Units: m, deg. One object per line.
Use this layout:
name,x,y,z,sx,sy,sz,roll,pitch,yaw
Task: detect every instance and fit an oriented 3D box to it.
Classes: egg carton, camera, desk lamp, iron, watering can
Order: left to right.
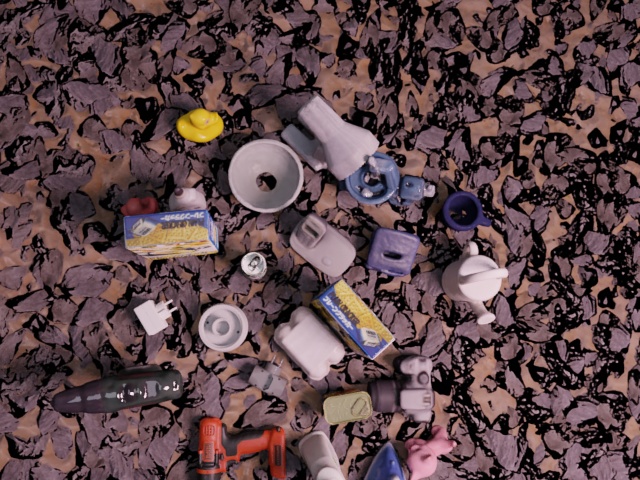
egg carton,-0.022,0.225,1.253,0.107,0.069,0.150,-44,88,-9
desk lamp,0.016,-0.219,1.244,0.203,0.213,0.118,43,81,1
iron,0.142,0.566,1.187,0.118,0.141,0.258,6,82,-4
camera,0.174,0.323,1.244,0.137,0.100,0.143,1,82,-5
watering can,0.344,0.091,1.244,0.101,0.194,0.173,-28,86,-8

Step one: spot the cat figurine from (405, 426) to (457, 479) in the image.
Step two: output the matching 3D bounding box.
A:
cat figurine,0.234,0.459,1.223,0.128,0.117,0.067,-25,85,-8

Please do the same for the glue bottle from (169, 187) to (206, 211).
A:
glue bottle,-0.289,-0.089,1.217,0.078,0.173,0.037,-13,84,-7

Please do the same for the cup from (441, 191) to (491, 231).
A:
cup,0.326,-0.054,1.312,0.118,0.095,0.092,24,81,-2

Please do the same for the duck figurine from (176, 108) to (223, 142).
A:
duck figurine,-0.272,-0.267,1.287,0.104,0.086,0.077,-6,83,-6

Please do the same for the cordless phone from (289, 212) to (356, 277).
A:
cordless phone,0.011,0.004,1.228,0.147,0.185,0.094,35,81,0

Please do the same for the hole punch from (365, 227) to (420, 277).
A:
hole punch,0.163,0.029,1.287,0.108,0.091,0.101,13,81,-4

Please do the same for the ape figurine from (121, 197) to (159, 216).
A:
ape figurine,-0.395,-0.067,1.245,0.078,0.092,0.076,4,82,-5

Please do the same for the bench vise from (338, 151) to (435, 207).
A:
bench vise,0.152,-0.144,1.244,0.207,0.219,0.121,-7,83,-6

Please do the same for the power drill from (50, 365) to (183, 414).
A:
power drill,-0.383,0.298,1.138,0.229,0.208,0.075,-8,83,-6

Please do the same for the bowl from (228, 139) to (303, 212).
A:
bowl,-0.121,-0.138,1.290,0.167,0.074,0.167,1,82,-5
